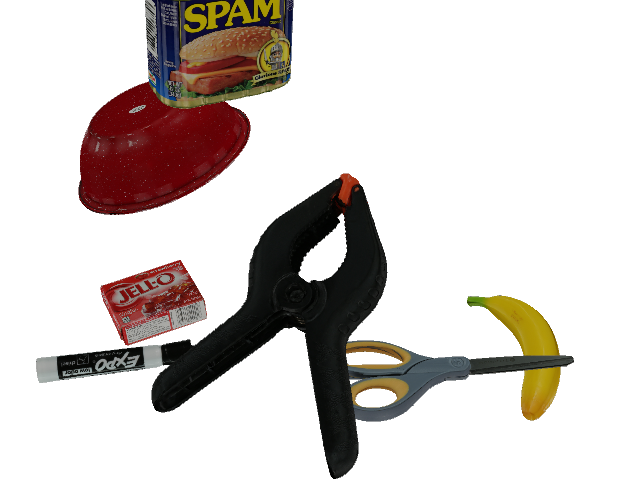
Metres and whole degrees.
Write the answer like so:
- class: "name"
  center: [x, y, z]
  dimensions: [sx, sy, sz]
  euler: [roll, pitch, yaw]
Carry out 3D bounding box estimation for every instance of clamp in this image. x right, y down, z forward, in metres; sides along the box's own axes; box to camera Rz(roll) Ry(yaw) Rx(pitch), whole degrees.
- class: "clamp"
  center: [-0.004, 0.046, 0.595]
  dimensions: [0.120, 0.171, 0.039]
  euler: [28, -15, 15]

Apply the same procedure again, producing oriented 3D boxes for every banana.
- class: "banana"
  center: [0.219, 0.116, 1.140]
  dimensions: [0.069, 0.037, 0.198]
  euler: [-24, 34, 4]

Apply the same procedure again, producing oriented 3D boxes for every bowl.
- class: "bowl"
  center: [-0.144, -0.091, 0.909]
  dimensions: [0.162, 0.055, 0.162]
  euler: [-16, 34, 11]

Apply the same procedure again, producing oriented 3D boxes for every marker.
- class: "marker"
  center: [-0.152, 0.091, 0.806]
  dimensions: [0.121, 0.020, 0.020]
  euler: [-6, 1, -7]

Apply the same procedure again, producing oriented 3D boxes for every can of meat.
- class: "can of meat"
  center: [-0.067, -0.142, 0.713]
  dimensions: [0.102, 0.084, 0.057]
  euler: [-14, 40, -23]

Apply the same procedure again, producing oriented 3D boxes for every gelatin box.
- class: "gelatin box"
  center: [-0.168, 0.061, 1.073]
  dimensions: [0.089, 0.030, 0.073]
  euler: [-18, 38, -17]

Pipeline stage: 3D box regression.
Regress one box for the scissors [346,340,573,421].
- class: "scissors"
  center: [0.100, 0.113, 0.847]
  dimensions: [0.202, 0.016, 0.096]
  euler: [5, 34, 8]
